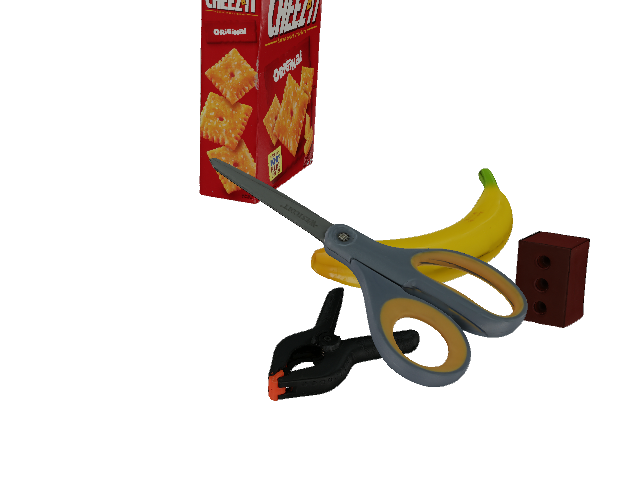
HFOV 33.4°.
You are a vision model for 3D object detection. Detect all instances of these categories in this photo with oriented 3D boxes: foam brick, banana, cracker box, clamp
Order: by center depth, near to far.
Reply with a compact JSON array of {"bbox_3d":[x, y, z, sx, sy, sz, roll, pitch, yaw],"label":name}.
[{"bbox_3d":[0.083,0.002,0.788,0.197,0.037,0.070,-24,47,-38],"label":"banana"},{"bbox_3d":[0.214,0.036,0.991,0.053,0.078,0.051,10,17,32],"label":"foam brick"},{"bbox_3d":[-0.056,-0.162,1.065,0.072,0.214,0.164,11,21,17],"label":"cracker box"},{"bbox_3d":[0.004,0.106,1.104,0.171,0.039,0.120,-21,36,-32],"label":"clamp"}]

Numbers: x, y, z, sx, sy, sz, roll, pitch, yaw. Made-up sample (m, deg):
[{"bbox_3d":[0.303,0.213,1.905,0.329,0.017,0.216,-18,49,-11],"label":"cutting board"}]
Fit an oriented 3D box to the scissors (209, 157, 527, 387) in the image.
[{"bbox_3d":[0.012,0.017,0.585,0.202,0.096,0.016,20,-40,10],"label":"scissors"}]
